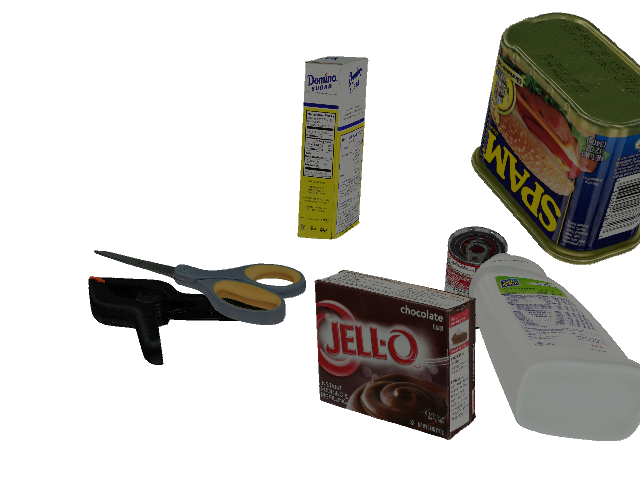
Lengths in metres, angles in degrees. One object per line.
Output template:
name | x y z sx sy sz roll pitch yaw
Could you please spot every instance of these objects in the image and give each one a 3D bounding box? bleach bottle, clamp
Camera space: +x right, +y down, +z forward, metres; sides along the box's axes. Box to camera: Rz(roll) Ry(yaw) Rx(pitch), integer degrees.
bleach bottle | 0.185 0.072 0.894 0.102 0.068 0.251 7 21 -5
clamp | -0.174 0.074 1.091 0.210 0.036 0.164 11 20 33

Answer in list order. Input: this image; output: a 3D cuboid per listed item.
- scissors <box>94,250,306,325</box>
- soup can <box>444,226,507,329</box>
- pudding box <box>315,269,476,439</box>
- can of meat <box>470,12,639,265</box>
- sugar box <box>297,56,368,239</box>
scissors | -0.097 0.027 0.927 0.202 0.016 0.096 22 32 37
soup can | 0.178 0.045 1.243 0.068 0.102 0.068 0 38 0
pudding box | 0.049 0.074 0.718 0.114 0.090 0.039 10 21 37
can of meat | 0.125 -0.053 0.536 0.057 0.084 0.102 -16 46 -19
sugar box | 0.012 -0.095 1.079 0.048 0.176 0.093 5 14 18
